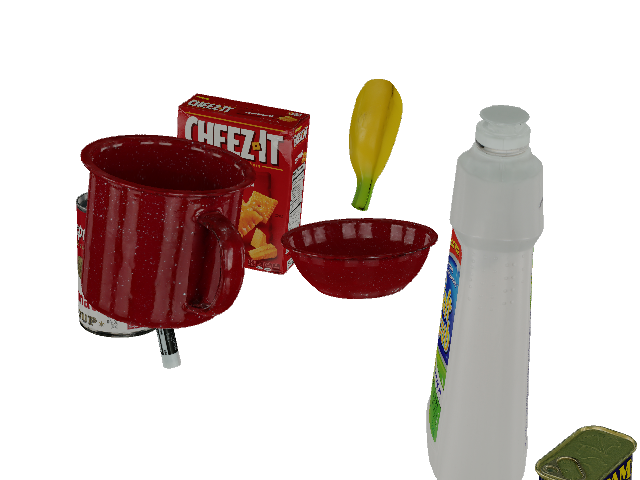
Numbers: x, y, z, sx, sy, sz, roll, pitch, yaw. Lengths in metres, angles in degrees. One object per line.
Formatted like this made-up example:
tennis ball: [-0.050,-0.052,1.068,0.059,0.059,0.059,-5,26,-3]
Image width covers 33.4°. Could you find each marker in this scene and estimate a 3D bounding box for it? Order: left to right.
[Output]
marker: [-0.165,0.074,1.109,0.020,0.121,0.020,-9,16,2]

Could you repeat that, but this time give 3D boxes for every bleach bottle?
bleach bottle: [0.106,0.033,0.674,0.068,0.251,0.102,2,29,4]

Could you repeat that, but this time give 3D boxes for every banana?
banana: [0.041,-0.095,0.852,0.037,0.070,0.197,24,26,-5]

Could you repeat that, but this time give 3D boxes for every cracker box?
cracker box: [-0.109,-0.072,1.420,0.164,0.214,0.072,12,26,13]

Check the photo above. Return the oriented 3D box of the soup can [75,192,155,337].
soup can: [-0.156,0.017,0.837,0.068,0.102,0.068,3,19,-1]

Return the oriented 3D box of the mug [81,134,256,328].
mug: [-0.078,0.000,0.572,0.093,0.081,0.117,-10,29,-41]

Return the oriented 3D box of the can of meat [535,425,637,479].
can of meat: [0.235,0.226,0.945,0.058,0.084,0.101,14,26,41]

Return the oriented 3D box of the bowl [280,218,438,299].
bowl: [0.041,0.021,1.096,0.162,0.055,0.162,-2,14,0]
